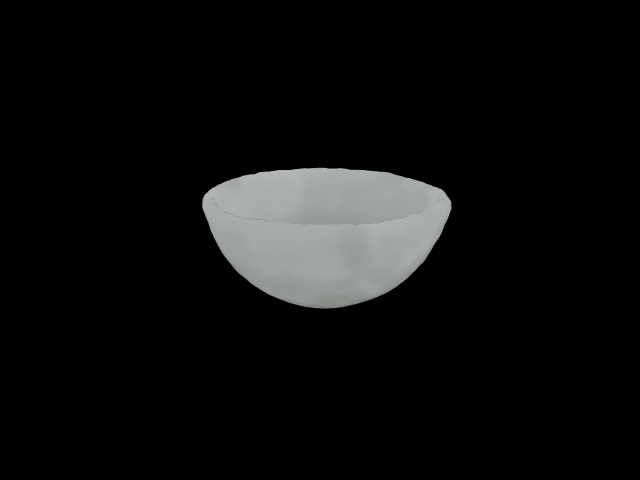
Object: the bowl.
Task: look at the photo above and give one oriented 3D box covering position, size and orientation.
[{"bbox_3d":[0.004,0.001,0.400,0.167,0.075,0.167,0,19,0],"label":"bowl"}]
